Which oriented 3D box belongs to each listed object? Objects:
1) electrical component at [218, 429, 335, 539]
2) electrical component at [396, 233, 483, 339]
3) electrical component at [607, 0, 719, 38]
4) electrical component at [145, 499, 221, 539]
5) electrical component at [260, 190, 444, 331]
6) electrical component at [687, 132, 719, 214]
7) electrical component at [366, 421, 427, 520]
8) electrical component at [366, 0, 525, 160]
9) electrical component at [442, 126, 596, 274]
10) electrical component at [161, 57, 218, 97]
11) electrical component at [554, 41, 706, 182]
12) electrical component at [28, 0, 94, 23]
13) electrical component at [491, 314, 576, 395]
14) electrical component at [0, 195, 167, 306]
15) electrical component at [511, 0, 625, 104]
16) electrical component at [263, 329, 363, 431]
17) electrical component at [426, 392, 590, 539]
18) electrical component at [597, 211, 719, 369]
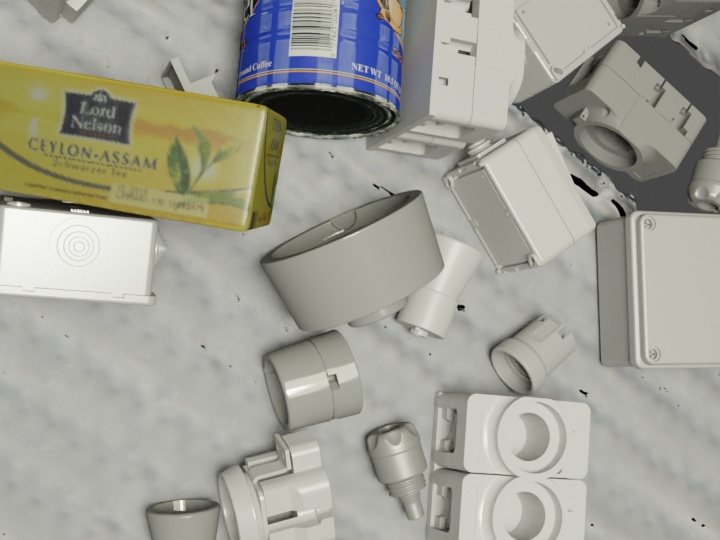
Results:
[{"bbox_3d":[-0.052,0.141,0.651,0.057,0.058,0.078,-12,111,-18],"label":"electrical component"},{"bbox_3d":[0.050,0.013,0.712,0.044,0.044,0.065,24,82,-17],"label":"electrical component"},{"bbox_3d":[0.209,-0.252,0.770,0.062,0.089,0.150,-5,86,-21],"label":"electrical component"},{"bbox_3d":[-0.104,0.173,0.640,0.044,0.044,0.065,-2,90,-20],"label":"electrical component"},{"bbox_3d":[0.000,0.000,0.662,0.108,0.108,0.060,-27,100,-20],"label":"electrical component"},{"bbox_3d":[0.267,-0.075,0.804,0.035,0.035,0.061,24,74,-17],"label":"electrical component"},{"bbox_3d":[0.028,0.131,0.695,0.035,0.035,0.061,-18,93,-21],"label":"electrical component"},{"bbox_3d":[0.057,-0.174,0.698,0.060,0.105,0.186,7,82,-20],"label":"electrical component"},{"bbox_3d":[0.107,-0.054,0.728,0.061,0.062,0.096,-33,96,-20],"label":"electrical component"},{"bbox_3d":[-0.112,-0.083,0.661,0.064,0.042,0.081,-26,93,-19],"label":"electrical component"},{"bbox_3d":[0.191,-0.109,0.770,0.089,0.050,0.055,39,73,-12],"label":"electrical component"},{"bbox_3d":[-0.172,-0.191,0.638,0.061,0.062,0.096,47,71,-10],"label":"electrical component"},{"bbox_3d":[0.119,0.057,0.734,0.046,0.040,0.040,-37,98,-25],"label":"electrical component"},{"bbox_3d":[-0.163,-0.013,0.606,0.100,0.100,0.048,5,96,-20],"label":"electrical component"},{"bbox_3d":[0.132,-0.169,0.752,0.096,0.061,0.061,-39,98,-27],"label":"electrical component"},{"bbox_3d":[-0.030,0.070,0.670,0.047,0.055,0.055,-15,90,-17],"label":"electrical component"},{"bbox_3d":[0.097,0.158,0.703,0.089,0.062,0.150,7,82,-20],"label":"electrical component"},{"bbox_3d":[0.230,0.016,0.769,0.109,0.056,0.108,1,84,-20],"label":"electrical component"}]
